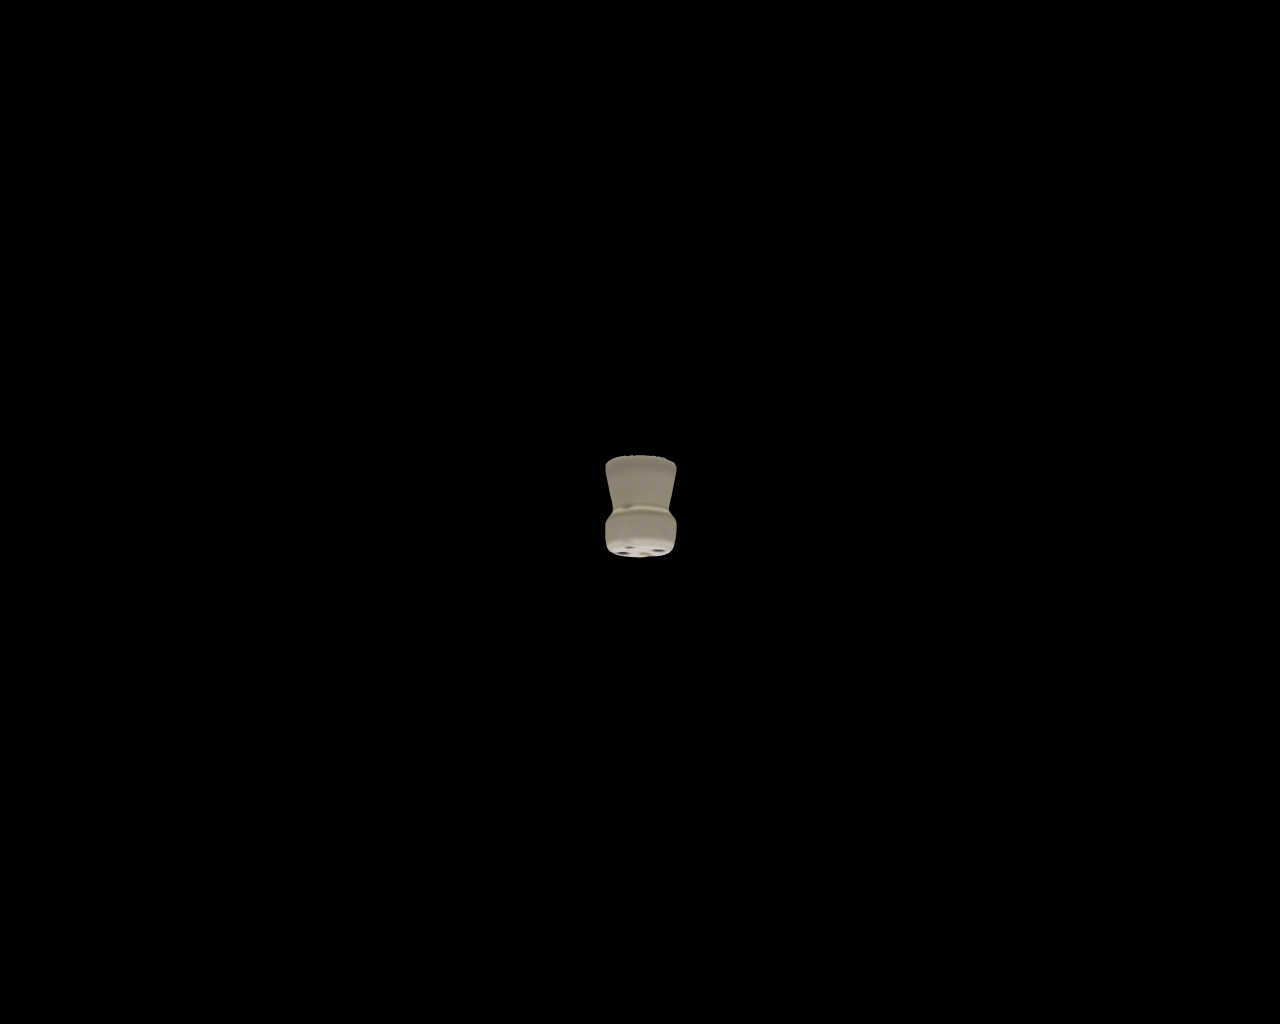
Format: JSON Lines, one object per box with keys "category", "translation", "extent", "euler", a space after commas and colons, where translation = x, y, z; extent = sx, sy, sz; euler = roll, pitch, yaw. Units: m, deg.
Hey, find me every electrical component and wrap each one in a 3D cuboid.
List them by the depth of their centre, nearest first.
{"category": "electrical component", "translation": [0.001, -0.003, 0.650], "extent": [0.045, 0.055, 0.045], "euler": [0, -14, 0]}
